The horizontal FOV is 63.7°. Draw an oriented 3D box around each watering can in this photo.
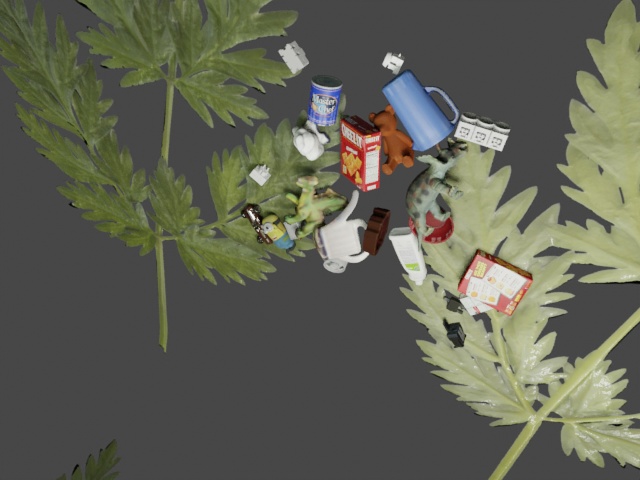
[{"bbox_3d":[0.083,-0.037,1.977,0.224,0.106,0.340,-14,128,3],"label":"watering can"}]

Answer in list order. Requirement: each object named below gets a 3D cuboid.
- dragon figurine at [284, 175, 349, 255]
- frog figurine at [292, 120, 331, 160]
[{"bbox_3d":[0.006,-0.101,2.008,0.241,0.125,0.403,-17,131,27],"label":"dragon figurine"},{"bbox_3d":[-0.050,-0.341,1.823,0.122,0.163,0.135,-16,115,34],"label":"frog figurine"}]
